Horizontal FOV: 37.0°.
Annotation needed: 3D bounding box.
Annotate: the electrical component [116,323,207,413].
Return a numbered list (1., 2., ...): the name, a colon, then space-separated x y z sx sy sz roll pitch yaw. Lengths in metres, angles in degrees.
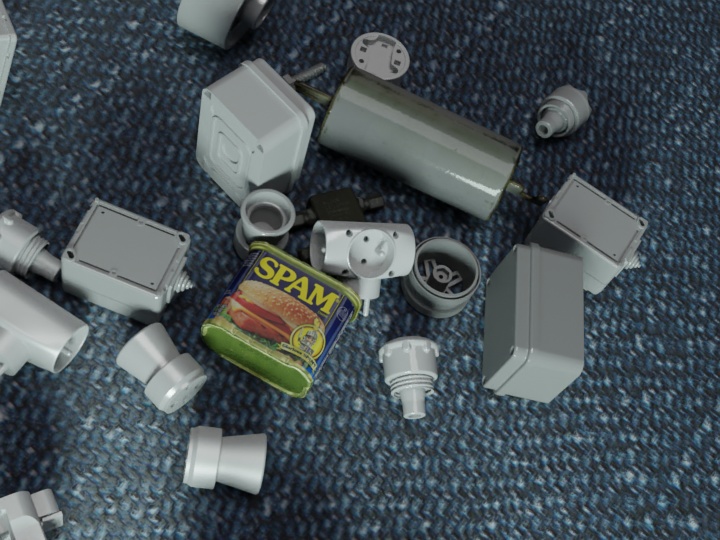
1. electrical component: -0.149 0.074 0.808 0.055 0.045 0.045 45 60 12

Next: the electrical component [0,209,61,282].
1. electrical component: -0.259 -0.014 0.831 0.062 0.048 0.048 31 58 -4

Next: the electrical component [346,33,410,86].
1. electrical component: 0.014 -0.184 0.998 0.055 0.047 0.055 7 59 -11

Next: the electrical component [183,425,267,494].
1. electrical component: -0.099 0.138 0.784 0.055 0.045 0.045 9 59 -9

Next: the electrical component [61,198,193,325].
1. electrical component: -0.176 -0.001 0.835 0.096 0.061 0.061 22 58 -2

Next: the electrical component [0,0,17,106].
1. electrical component: -0.326 -0.192 0.885 0.048 0.099 0.099 -12 64 -35

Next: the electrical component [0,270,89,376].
1. electrical component: -0.256 0.051 0.794 0.077 0.043 0.079 32 58 5

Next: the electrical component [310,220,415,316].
1. electrical component: 0.000 0.000 0.882 0.077 0.044 0.079 1 103 -21

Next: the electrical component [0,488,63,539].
1. electrical component: -0.233 0.188 0.713 0.078 0.058 0.057 -18 64 -24

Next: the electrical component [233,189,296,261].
1. electrical component: -0.079 -0.034 0.882 0.045 0.055 0.045 6 59 -11

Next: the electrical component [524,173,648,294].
1. electrical component: 0.202 -0.026 0.949 0.096 0.061 0.061 35 58 6

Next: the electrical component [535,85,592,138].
1. electrical component: 0.189 -0.146 1.022 0.043 0.043 0.062 41 50 10

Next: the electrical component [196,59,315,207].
1. electrical component: -0.087 -0.110 0.890 0.057 0.113 0.078 -38 76 -26

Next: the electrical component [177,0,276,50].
1. electrical component: -0.110 -0.250 0.972 0.060 0.108 0.108 33 58 -2

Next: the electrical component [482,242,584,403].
1. electrical component: 0.141 0.043 0.883 0.057 0.078 0.113 13 58 -11

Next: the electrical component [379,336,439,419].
1. electrical component: 0.041 0.086 0.852 0.048 0.048 0.062 1 67 -14
